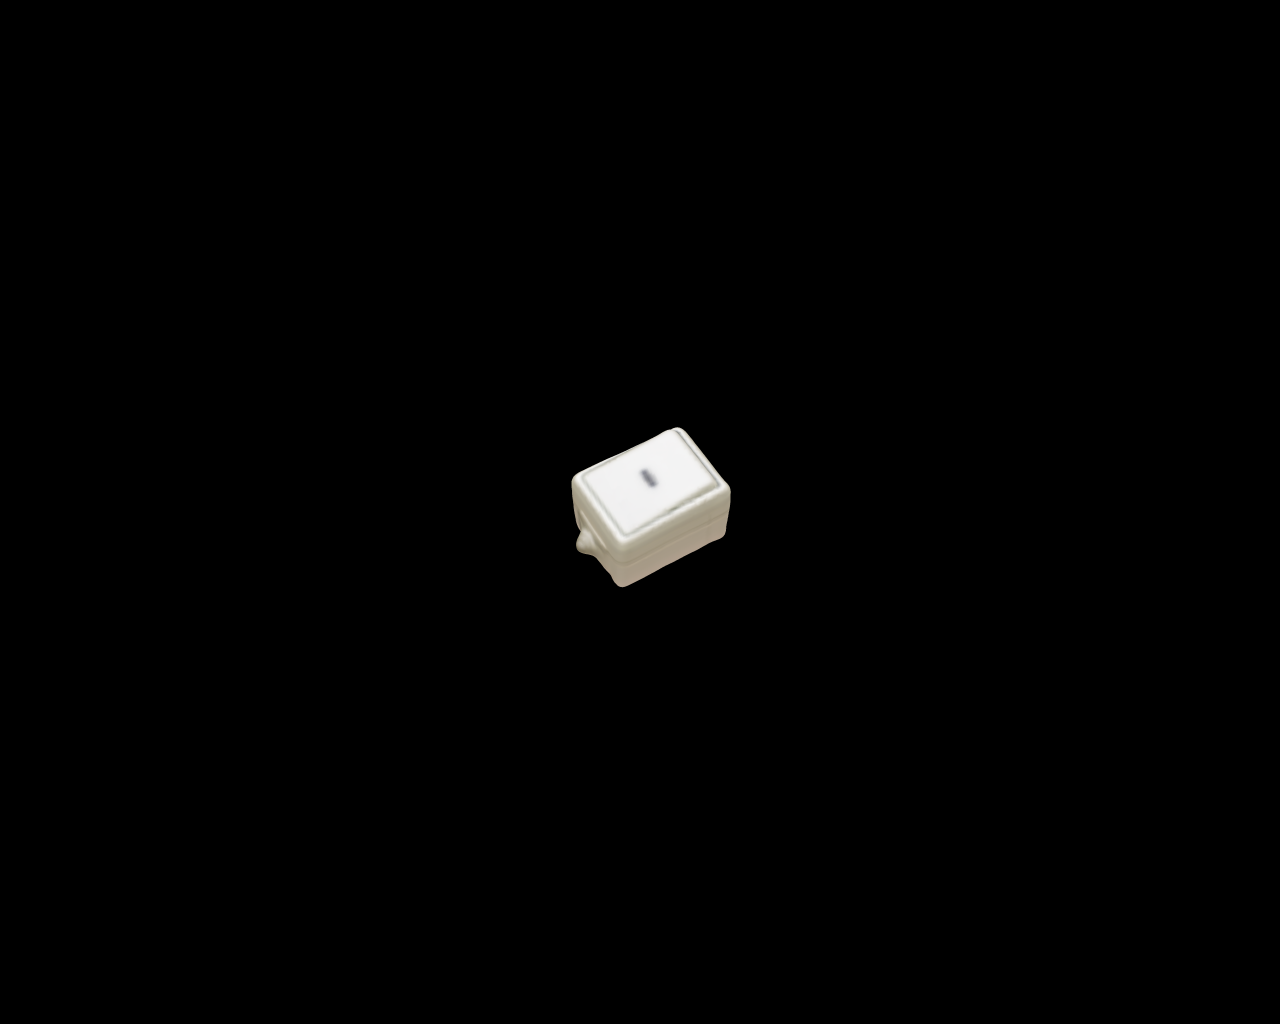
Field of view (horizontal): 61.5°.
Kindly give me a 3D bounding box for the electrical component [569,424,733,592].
[{"bbox_3d":[0.001,-0.003,0.650,0.096,0.062,0.061,-26,-30,-16],"label":"electrical component"}]
